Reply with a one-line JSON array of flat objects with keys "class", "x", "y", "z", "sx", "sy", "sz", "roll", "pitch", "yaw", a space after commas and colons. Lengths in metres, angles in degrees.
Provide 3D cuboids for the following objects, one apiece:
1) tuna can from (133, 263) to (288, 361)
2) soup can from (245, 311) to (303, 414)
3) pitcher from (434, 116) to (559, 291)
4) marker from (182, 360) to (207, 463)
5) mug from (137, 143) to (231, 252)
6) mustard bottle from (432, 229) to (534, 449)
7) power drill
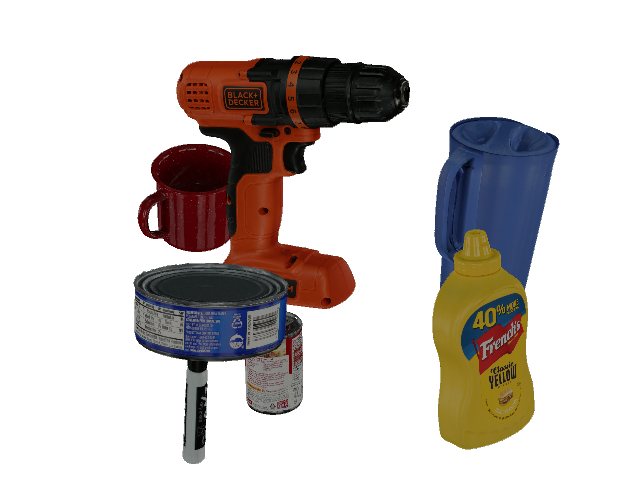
[{"class": "tuna can", "x": -0.061, "y": 0.039, "z": 0.597, "sx": 0.086, "sy": 0.034, "sz": 0.086, "roll": 3, "pitch": 13, "yaw": -1}, {"class": "soup can", "x": -0.054, "y": 0.140, "z": 1.228, "sx": 0.068, "sy": 0.102, "sz": 0.068, "roll": 0, "pitch": 24, "yaw": 0}, {"class": "pitcher", "x": 0.209, "y": -0.023, "z": 1.344, "sx": 0.149, "sy": 0.243, "sz": 0.145, "roll": 3, "pitch": 26, "yaw": -1}, {"class": "marker", "x": -0.102, "y": 0.130, "z": 0.872, "sx": 0.020, "sy": 0.121, "sz": 0.020, "roll": 5, "pitch": 28, "yaw": -3}, {"class": "mug", "x": -0.138, "y": -0.037, "z": 1.106, "sx": 0.117, "sy": 0.081, "sz": 0.093, "roll": -29, "pitch": 49, "yaw": -35}, {"class": "mustard bottle", "x": 0.144, "y": 0.083, "z": 0.950, "sx": 0.096, "sy": 0.191, "sz": 0.058, "roll": -18, "pitch": 21, "yaw": -30}, {"class": "power drill", "x": -0.017, "y": -0.046, "z": 0.804, "sx": 0.185, "sy": 0.188, "sz": 0.057, "roll": 6, "pitch": 20, "yaw": 28}]
